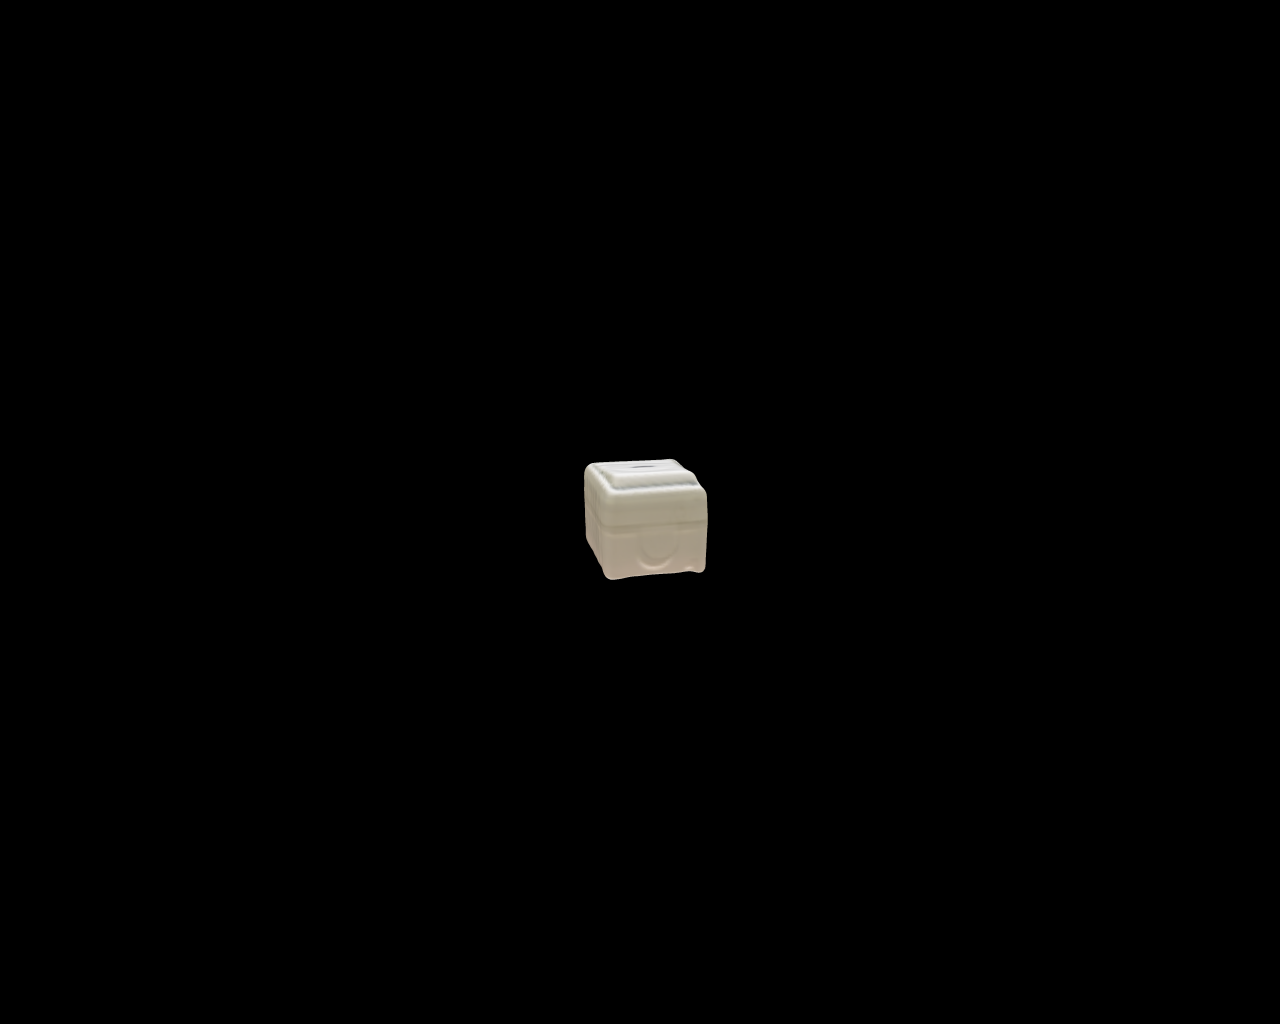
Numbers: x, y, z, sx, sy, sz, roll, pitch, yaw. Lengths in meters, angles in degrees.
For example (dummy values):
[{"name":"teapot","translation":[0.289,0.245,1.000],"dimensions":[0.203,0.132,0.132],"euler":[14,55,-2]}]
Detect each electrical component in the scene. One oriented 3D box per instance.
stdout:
[{"name":"electrical component","translation":[0.001,-0.003,0.650],"dimensions":[0.062,0.061,0.096],"euler":[-3,16,-11]}]
